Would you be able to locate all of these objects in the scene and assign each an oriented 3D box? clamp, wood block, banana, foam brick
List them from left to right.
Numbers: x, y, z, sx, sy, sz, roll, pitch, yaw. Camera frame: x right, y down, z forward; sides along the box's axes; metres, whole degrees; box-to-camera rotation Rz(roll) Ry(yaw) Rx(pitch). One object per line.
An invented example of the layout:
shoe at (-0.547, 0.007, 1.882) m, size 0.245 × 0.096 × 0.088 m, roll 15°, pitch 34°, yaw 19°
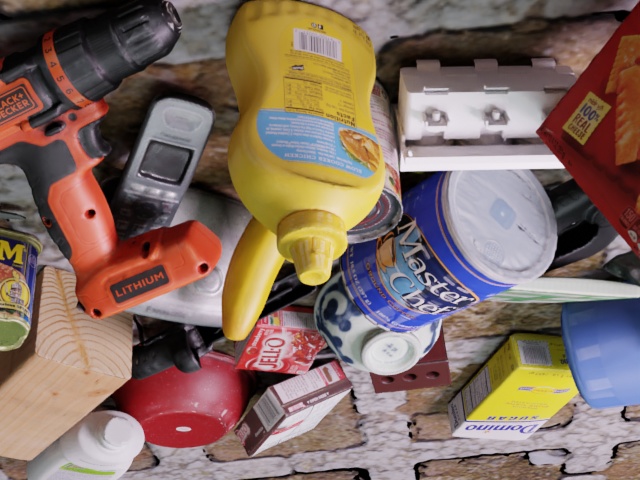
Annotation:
wood block at (-0.261, 0.120, 0.982) m, size 0.090 × 0.091 × 0.206 m, roll 20°, pitch 140°, yaw -31°
clamp at (-0.106, 0.083, 0.953) m, size 0.164 × 0.036 × 0.210 m, roll -30°, pitch -175°, yaw -37°
banana at (-0.014, -0.014, 0.791) m, size 0.198 × 0.070 × 0.037 m, roll -43°, pitch 154°, yaw 0°
foam brick at (0.085, 0.112, 1.037) m, size 0.078 × 0.051 × 0.053 m, roll -8°, pitch 146°, yaw 6°
clamp at (0.223, -0.031, 0.810) m, size 0.120 × 0.039 × 0.172 m, roll 17°, pitch 134°, yaw -23°

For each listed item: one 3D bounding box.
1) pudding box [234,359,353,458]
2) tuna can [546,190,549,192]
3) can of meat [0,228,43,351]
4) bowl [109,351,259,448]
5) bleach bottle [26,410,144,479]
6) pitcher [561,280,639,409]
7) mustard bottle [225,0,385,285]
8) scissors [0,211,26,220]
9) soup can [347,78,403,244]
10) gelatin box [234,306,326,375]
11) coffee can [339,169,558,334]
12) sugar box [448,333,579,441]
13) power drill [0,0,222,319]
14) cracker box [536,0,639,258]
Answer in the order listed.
pudding box at (-0.028, 0.174, 1.101) m, size 0.089 × 0.039 × 0.114 m, roll -19°, pitch 160°, yaw -35°
tuna can at (0.170, -0.006, 0.887) m, size 0.086 × 0.034 × 0.086 m, roll -3°, pitch 146°, yaw -2°
can of meat at (-0.281, 0.036, 0.861) m, size 0.102 × 0.084 × 0.058 m, roll 15°, pitch 141°, yaw -26°
bowl at (-0.142, 0.172, 1.103) m, size 0.162 × 0.055 × 0.162 m, roll -3°, pitch 146°, yaw -2°
bleach bottle at (-0.229, 0.214, 1.089) m, size 0.102 × 0.068 × 0.251 m, roll 8°, pitch 159°, yaw -24°
pitcher at (0.342, 0.077, 0.939) m, size 0.243 × 0.145 × 0.149 m, roll -16°, pitch 136°, yaw 22°
mustard bottle at (-0.008, -0.058, 0.651) m, size 0.096 × 0.191 × 0.058 m, roll 12°, pitch 143°, yaw -22°
scissors at (-0.332, -0.041, 0.804) m, size 0.201 × 0.016 × 0.096 m, roll -1°, pitch 146°, yaw -4°
soup can at (0.018, -0.058, 0.734) m, size 0.068 × 0.102 × 0.068 m, roll -3°, pitch 146°, yaw -2°
gelatin box at (-0.037, 0.097, 1.022) m, size 0.073 × 0.030 × 0.089 m, roll 8°, pitch 144°, yaw -16°
coffee can at (0.094, 0.004, 0.812) m, size 0.102 × 0.103 × 0.141 m, roll 16°, pitch 152°, yaw -27°
sugar box at (0.210, 0.159, 1.125) m, size 0.093 × 0.048 × 0.176 m, roll 6°, pitch 144°, yaw -14°
power drill at (-0.141, -0.051, 0.712) m, size 0.185 × 0.057 × 0.187 m, roll -22°, pitch 111°, yaw 16°
cracker box at (0.237, -0.091, 0.597) m, size 0.072 × 0.164 × 0.214 m, roll 21°, pitch 118°, yaw -30°
